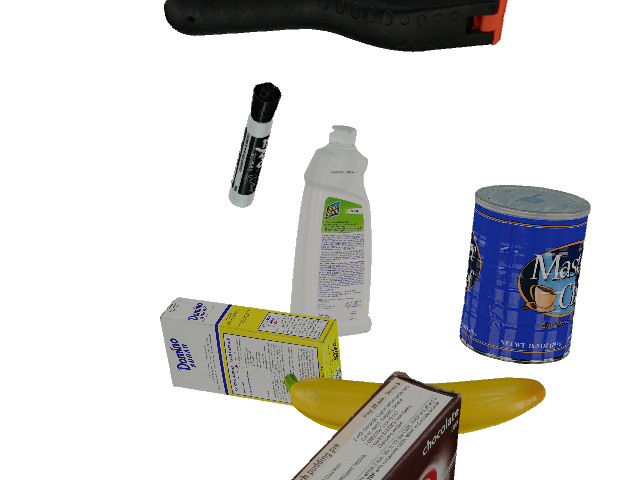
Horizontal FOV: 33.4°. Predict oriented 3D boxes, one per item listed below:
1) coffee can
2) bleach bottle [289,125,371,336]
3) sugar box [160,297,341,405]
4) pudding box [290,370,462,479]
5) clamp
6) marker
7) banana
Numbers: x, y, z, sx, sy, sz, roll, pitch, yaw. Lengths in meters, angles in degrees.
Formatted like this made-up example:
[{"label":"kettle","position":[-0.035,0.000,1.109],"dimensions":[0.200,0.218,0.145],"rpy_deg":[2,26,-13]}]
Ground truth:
[{"label":"coffee can","position":[0.185,0.029,0.977],"dimensions":[0.103,0.140,0.103],"rpy_deg":[4,16,-1]},{"label":"bleach bottle","position":[0.022,-0.012,1.276],"dimensions":[0.102,0.251,0.068],"rpy_deg":[-4,20,-29]},{"label":"sugar box","position":[-0.069,0.114,1.075],"dimensions":[0.176,0.093,0.048],"rpy_deg":[9,34,20]},{"label":"pudding box","position":[0.018,0.123,0.455],"dimensions":[0.039,0.090,0.113],"rpy_deg":[19,36,26]},{"label":"clamp","position":[0.007,-0.125,0.554],"dimensions":[0.172,0.039,0.120],"rpy_deg":[14,43,17]},{"label":"marker","position":[-0.047,-0.067,0.758],"dimensions":[0.020,0.020,0.121],"rpy_deg":[0,-36,-15]},{"label":"banana","position":[0.060,0.114,0.769],"dimensions":[0.198,0.037,0.069],"rpy_deg":[2,28,14]}]
